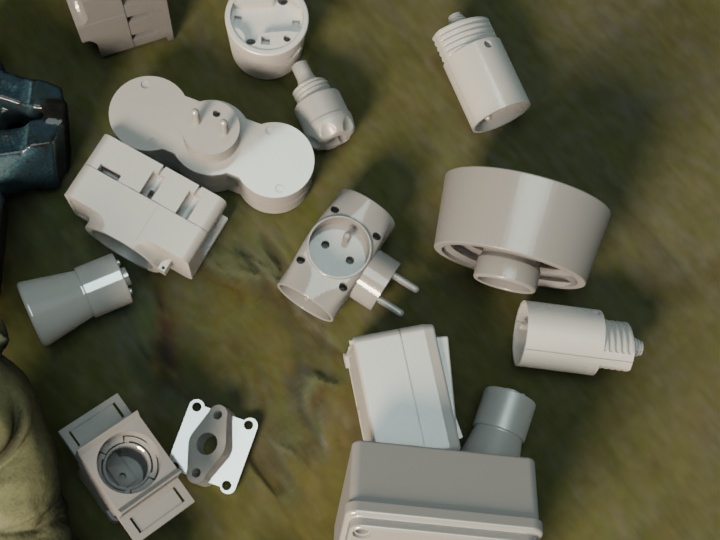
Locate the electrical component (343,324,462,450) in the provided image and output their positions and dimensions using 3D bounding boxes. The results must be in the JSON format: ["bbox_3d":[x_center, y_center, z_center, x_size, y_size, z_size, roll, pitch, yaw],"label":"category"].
[{"bbox_3d":[0.030,0.087,0.673,0.061,0.061,0.096,-10,77,-7],"label":"electrical component"}]

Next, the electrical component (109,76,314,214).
[{"bbox_3d":[-0.096,-0.086,0.697,0.138,0.073,0.052,20,76,0],"label":"electrical component"}]

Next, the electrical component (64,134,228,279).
[{"bbox_3d":[-0.139,-0.036,0.693,0.089,0.050,0.055,29,75,2],"label":"electrical component"}]

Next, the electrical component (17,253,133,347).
[{"bbox_3d":[-0.178,0.016,0.683,0.065,0.044,0.044,-23,80,-15],"label":"electrical component"}]

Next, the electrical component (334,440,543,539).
[{"bbox_3d":[0.041,0.154,0.630,0.109,0.108,0.056,7,49,-4],"label":"electrical component"}]

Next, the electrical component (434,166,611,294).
[{"bbox_3d":[0.099,-0.019,0.684,0.108,0.108,0.060,16,82,-1],"label":"electrical component"}]

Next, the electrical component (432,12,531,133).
[{"bbox_3d":[0.081,-0.140,0.741,0.043,0.043,0.081,-21,79,-10],"label":"electrical component"}]

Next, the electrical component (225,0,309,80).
[{"bbox_3d":[-0.063,-0.161,0.732,0.055,0.047,0.055,1,77,-5],"label":"electrical component"}]

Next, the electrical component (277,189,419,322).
[{"bbox_3d":[0.000,0.000,0.700,0.079,0.044,0.077,33,76,2],"label":"electrical component"}]

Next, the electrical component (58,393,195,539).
[{"bbox_3d":[-0.142,0.121,0.648,0.042,0.063,0.081,-33,81,-26],"label":"electrical component"}]

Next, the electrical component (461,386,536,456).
[{"bbox_3d":[0.087,0.107,0.685,0.044,0.044,0.065,21,71,0],"label":"electrical component"}]

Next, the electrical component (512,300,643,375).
[{"bbox_3d":[0.144,0.046,0.702,0.081,0.043,0.043,7,76,-3],"label":"electrical component"}]

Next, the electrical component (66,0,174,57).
[{"bbox_3d":[-0.168,-0.220,0.664,0.060,0.186,0.105,-20,79,-9],"label":"electrical component"}]

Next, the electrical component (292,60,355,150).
[{"bbox_3d":[-0.029,-0.114,0.730,0.035,0.035,0.061,-23,77,-10],"label":"electrical component"}]
